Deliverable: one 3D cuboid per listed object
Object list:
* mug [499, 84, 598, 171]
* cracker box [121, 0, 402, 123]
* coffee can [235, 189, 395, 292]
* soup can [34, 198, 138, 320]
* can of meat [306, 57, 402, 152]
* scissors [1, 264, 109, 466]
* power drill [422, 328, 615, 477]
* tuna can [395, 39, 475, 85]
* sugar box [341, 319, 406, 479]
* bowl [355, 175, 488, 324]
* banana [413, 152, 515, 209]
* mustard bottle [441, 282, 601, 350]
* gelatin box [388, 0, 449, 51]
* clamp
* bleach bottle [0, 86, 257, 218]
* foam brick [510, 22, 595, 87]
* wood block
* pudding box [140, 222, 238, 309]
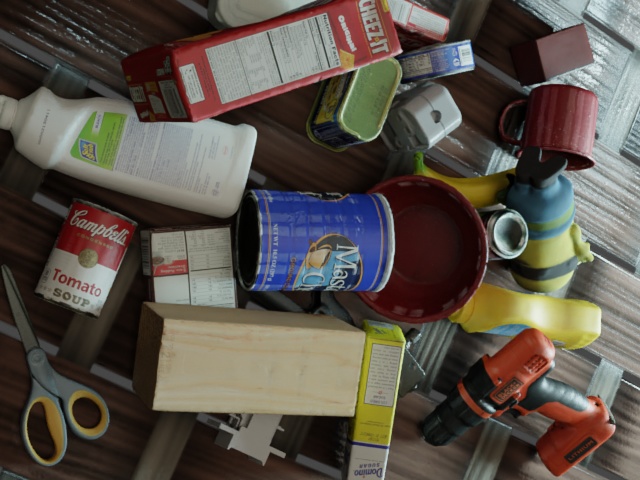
[{"bbox_3d":[0.269,-0.134,1.252,0.117,0.093,0.081,8,81,12],"label":"mug"},{"bbox_3d":[-0.059,-0.171,0.989,0.213,0.164,0.072,-22,104,-21],"label":"cracker box"},{"bbox_3d":[-0.007,0.001,1.086,0.140,0.103,0.103,1,90,-17],"label":"coffee can"},{"bbox_3d":[-0.228,0.018,1.036,0.068,0.069,0.102,24,82,-22],"label":"soup can"},{"bbox_3d":[0.037,-0.150,1.142,0.057,0.084,0.102,24,80,-20],"label":"can of meat"},{"bbox_3d":[-0.259,0.121,1.052,0.096,0.016,0.202,-4,92,-25],"label":"scissors"},{"bbox_3d":[0.233,0.202,1.225,0.187,0.057,0.185,34,113,-30],"label":"power drill"},{"bbox_3d":[0.127,-0.197,1.181,0.086,0.086,0.034,-15,98,-23],"label":"tuna can"},{"bbox_3d":[0.054,0.180,1.134,0.048,0.093,0.176,10,97,-2],"label":"sugar box"},{"bbox_3d":[0.107,0.008,1.166,0.162,0.055,0.162,2,97,18],"label":"bowl"},{"bbox_3d":[0.176,-0.063,1.219,0.197,0.070,0.037,0,53,-33],"label":"banana"},{"bbox_3d":[0.218,0.085,1.219,0.191,0.096,0.058,11,78,-23],"label":"mustard bottle"},{"bbox_3d":[0.086,-0.238,1.169,0.089,0.073,0.030,18,84,-24],"label":"gelatin box"},{"bbox_3d":[-0.018,0.081,1.147,0.120,0.039,0.171,-17,91,-16],"label":"clamp"},{"bbox_3d":[-0.194,-0.099,1.053,0.250,0.068,0.102,16,80,-20],"label":"bleach bottle"},{"bbox_3d":[0.275,-0.219,1.265,0.078,0.053,0.051,-22,99,-24],"label":"foam brick"},{"bbox_3d":[-0.071,0.119,1.055,0.205,0.091,0.090,6,94,-23],"label":"wood block"},{"bbox_3d":[-0.133,0.041,1.095,0.089,0.039,0.113,-5,95,-23],"label":"pudding box"}]
